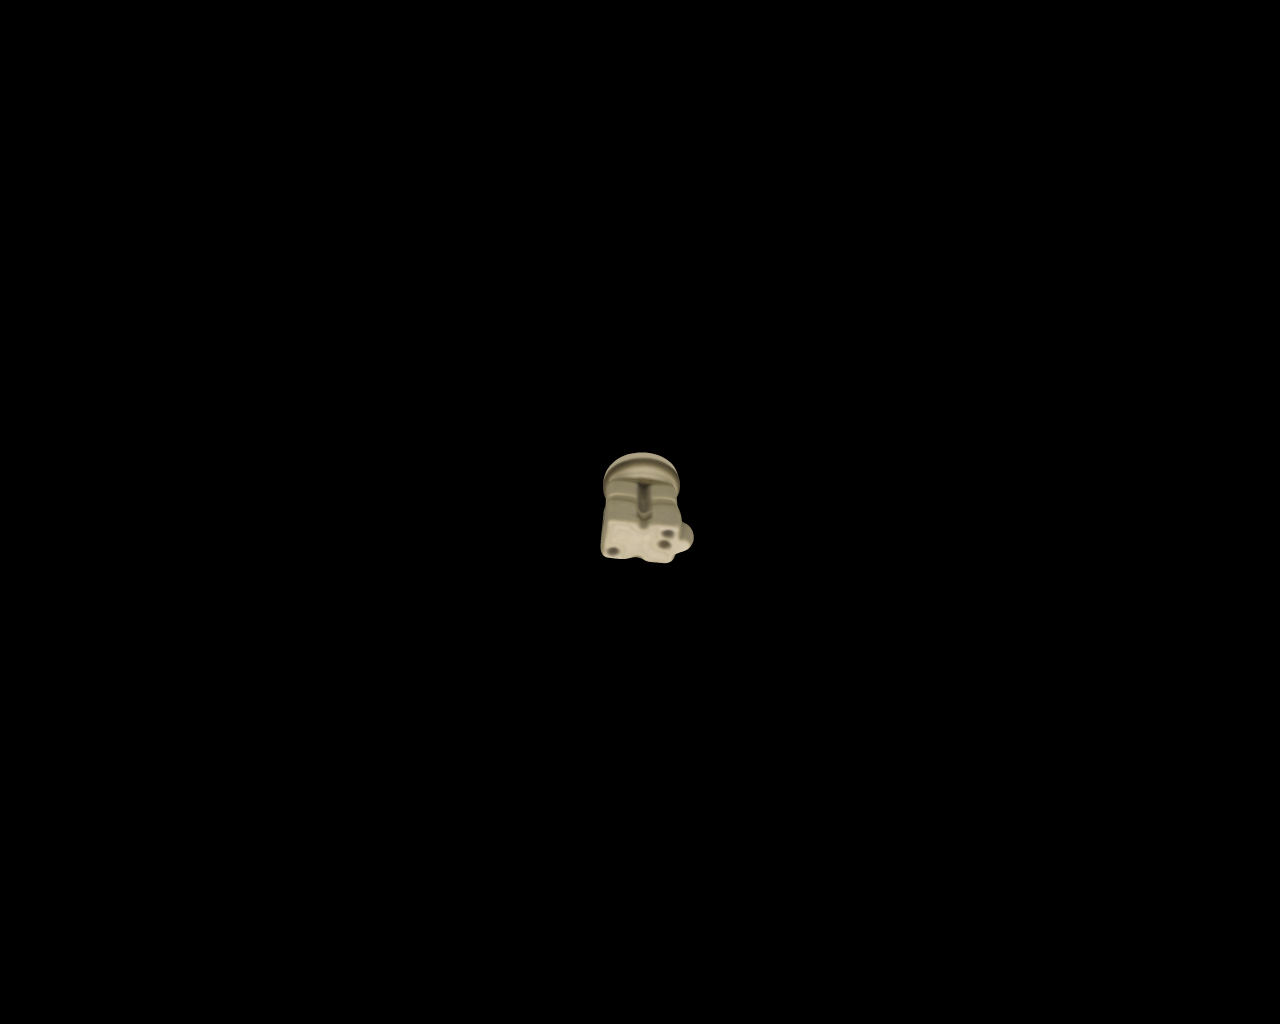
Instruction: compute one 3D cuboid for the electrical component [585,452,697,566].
[{"bbox_3d":[0.001,-0.003,0.650,0.066,0.055,0.048,6,-43,-7],"label":"electrical component"}]
